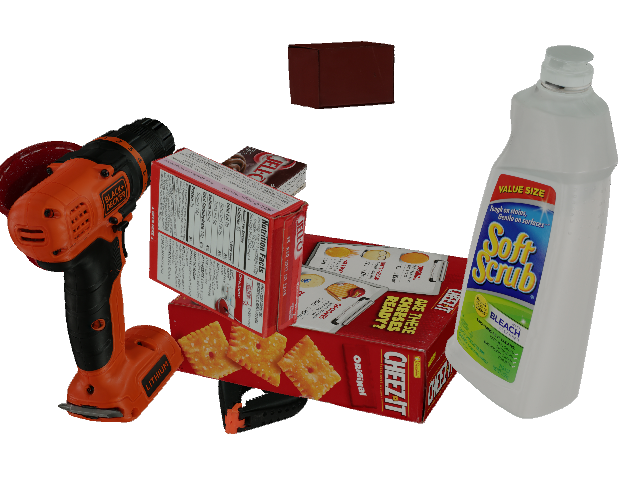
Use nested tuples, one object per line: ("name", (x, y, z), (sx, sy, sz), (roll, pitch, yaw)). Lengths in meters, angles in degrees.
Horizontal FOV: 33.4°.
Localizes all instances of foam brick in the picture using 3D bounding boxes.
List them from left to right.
("foam brick", (0.018, -0.142, 0.913), (0.078, 0.051, 0.053), (-8, 17, -28))

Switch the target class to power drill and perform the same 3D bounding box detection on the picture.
("power drill", (-0.146, 0.019, 0.763), (0.057, 0.188, 0.184), (3, 25, 21))

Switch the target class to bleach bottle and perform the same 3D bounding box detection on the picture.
("bleach bottle", (0.141, -0.008, 0.707), (0.068, 0.251, 0.103), (-16, 35, -27))

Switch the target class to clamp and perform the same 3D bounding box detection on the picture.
("clamp", (-0.036, 0.142, 1.123), (0.165, 0.036, 0.209), (12, 26, 13))

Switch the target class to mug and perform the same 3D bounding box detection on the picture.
("mug", (-0.233, -0.036, 0.945), (0.093, 0.117, 0.081), (-7, -41, 1))

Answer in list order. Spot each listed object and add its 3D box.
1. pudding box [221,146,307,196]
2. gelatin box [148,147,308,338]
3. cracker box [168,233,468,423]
("pudding box", (-0.082, -0.072, 1.326), (0.090, 0.039, 0.113), (17, 35, 23))
("gelatin box", (-0.050, 0.000, 0.564), (0.089, 0.073, 0.030), (24, 34, 30))
("cracker box", (0.011, 0.062, 0.863), (0.214, 0.072, 0.164), (9, 26, 23))
